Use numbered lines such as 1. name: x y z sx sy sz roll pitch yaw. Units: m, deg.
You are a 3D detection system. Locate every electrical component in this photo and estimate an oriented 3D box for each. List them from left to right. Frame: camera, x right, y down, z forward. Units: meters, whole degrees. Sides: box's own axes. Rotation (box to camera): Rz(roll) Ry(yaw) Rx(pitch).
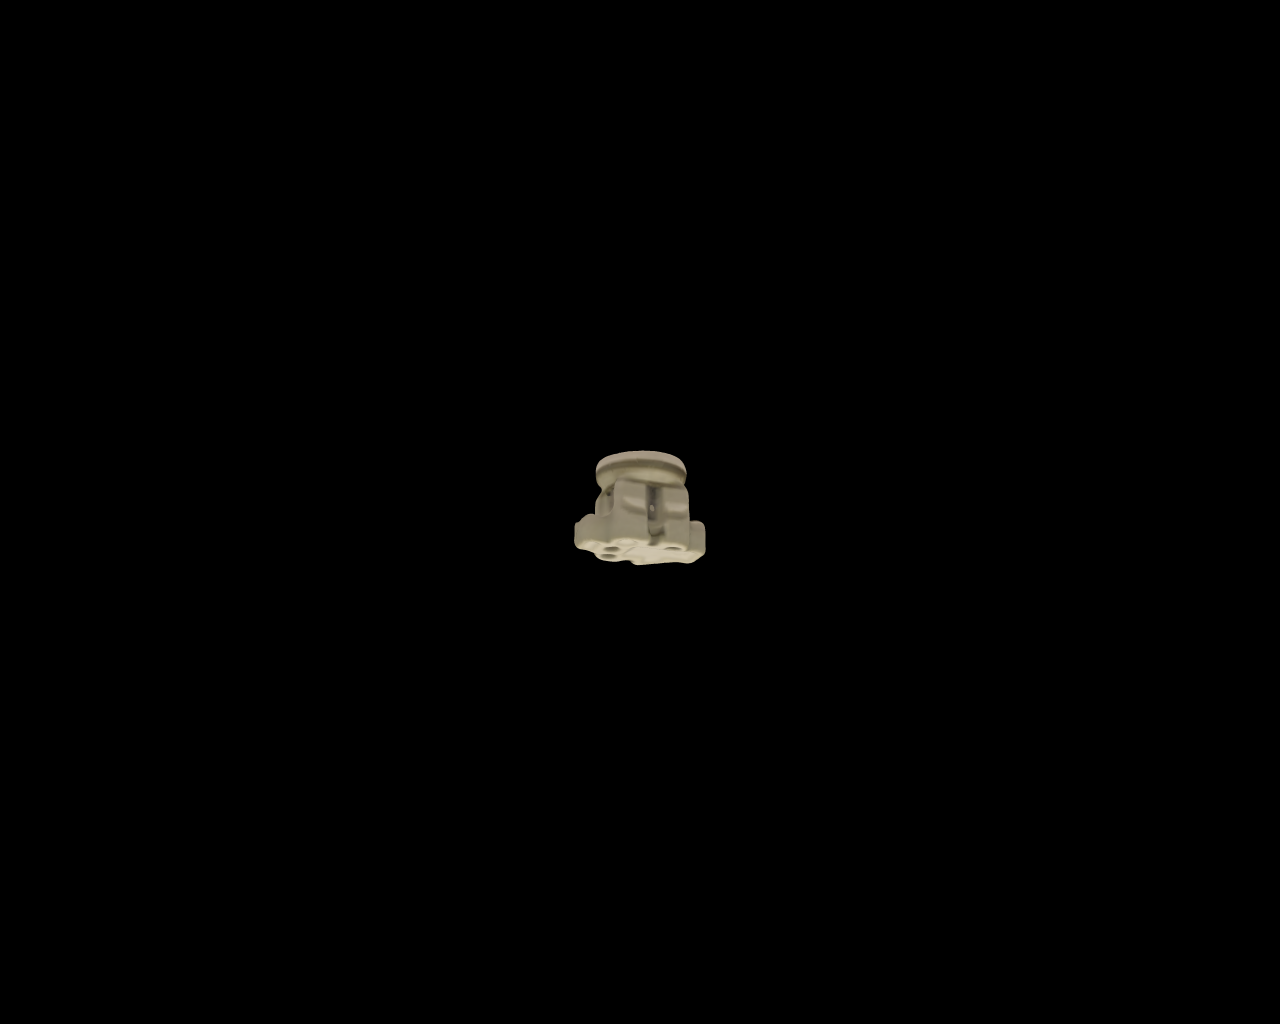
1. electrical component: 0.001 -0.003 0.650 0.078 0.057 0.058 7 -19 -20
